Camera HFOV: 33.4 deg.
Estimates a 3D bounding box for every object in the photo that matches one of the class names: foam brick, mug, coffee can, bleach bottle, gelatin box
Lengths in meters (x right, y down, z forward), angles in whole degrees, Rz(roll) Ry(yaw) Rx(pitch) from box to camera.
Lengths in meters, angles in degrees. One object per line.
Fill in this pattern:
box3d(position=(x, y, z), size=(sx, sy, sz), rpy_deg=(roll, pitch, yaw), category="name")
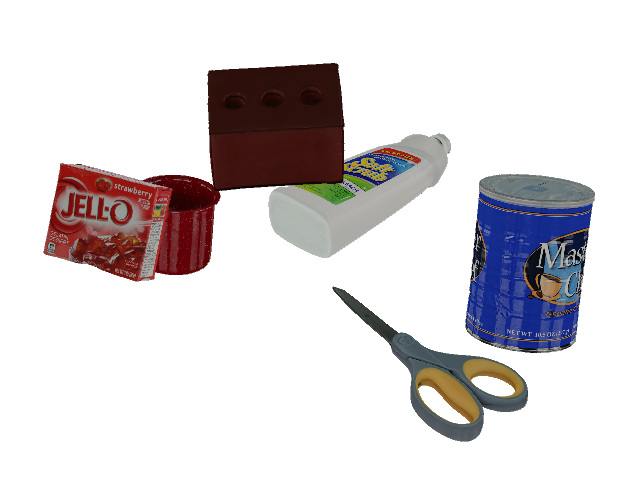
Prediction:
box3d(position=(-0.026, -0.066, 0.623), size=(0.078, 0.053, 0.051), rpy_deg=(-4, -36, -1), category="foam brick")
box3d(position=(-0.161, -0.021, 1.162), size=(0.093, 0.081, 0.117), rpy_deg=(-5, 29, -21), category="mug")
box3d(position=(0.190, 0.019, 0.975), size=(0.103, 0.140, 0.103), rpy_deg=(3, 16, -1), category="coffee can")
box3d(position=(0.061, -0.070, 1.270), size=(0.103, 0.068, 0.250), rpy_deg=(28, 45, 34), category="bleach bottle")
box3d(position=(-0.164, -0.015, 0.819), size=(0.089, 0.073, 0.030), rpy_deg=(15, 7, 19), category="gelatin box")

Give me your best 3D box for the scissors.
box3d(position=(0.086, 0.083, 0.821), size=(0.096, 0.016, 0.202), rpy_deg=(-7, 31, -17), category="scissors")
